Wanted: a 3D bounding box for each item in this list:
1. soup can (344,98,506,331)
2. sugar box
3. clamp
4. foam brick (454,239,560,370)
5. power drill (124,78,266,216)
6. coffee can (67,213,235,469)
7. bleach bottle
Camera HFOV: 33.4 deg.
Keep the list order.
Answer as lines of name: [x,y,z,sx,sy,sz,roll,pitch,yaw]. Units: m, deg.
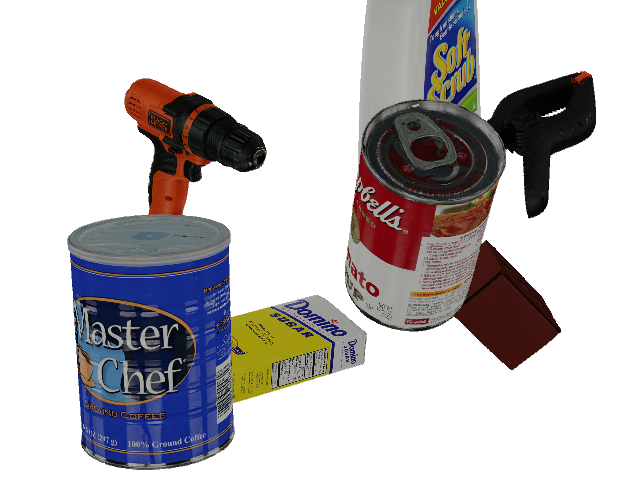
soup can: [0.049,-0.011,0.533,0.068,0.068,0.102,0,-41,-5]
sugar box: [-0.051,0.108,1.074,0.175,0.048,0.093,-16,33,-30]
clamp: [0.185,-0.090,0.944,0.209,0.036,0.165,-31,38,-25]
foam brick: [0.138,0.051,0.824,0.078,0.051,0.053,43,15,-25]
power drill: [-0.129,-0.057,1.093,0.185,0.188,0.057,30,38,34]
coffee can: [-0.108,0.062,0.695,0.103,0.140,0.103,0,15,0]
bleach bottle: [0.066,-0.133,0.735,0.068,0.251,0.102,21,37,39]
